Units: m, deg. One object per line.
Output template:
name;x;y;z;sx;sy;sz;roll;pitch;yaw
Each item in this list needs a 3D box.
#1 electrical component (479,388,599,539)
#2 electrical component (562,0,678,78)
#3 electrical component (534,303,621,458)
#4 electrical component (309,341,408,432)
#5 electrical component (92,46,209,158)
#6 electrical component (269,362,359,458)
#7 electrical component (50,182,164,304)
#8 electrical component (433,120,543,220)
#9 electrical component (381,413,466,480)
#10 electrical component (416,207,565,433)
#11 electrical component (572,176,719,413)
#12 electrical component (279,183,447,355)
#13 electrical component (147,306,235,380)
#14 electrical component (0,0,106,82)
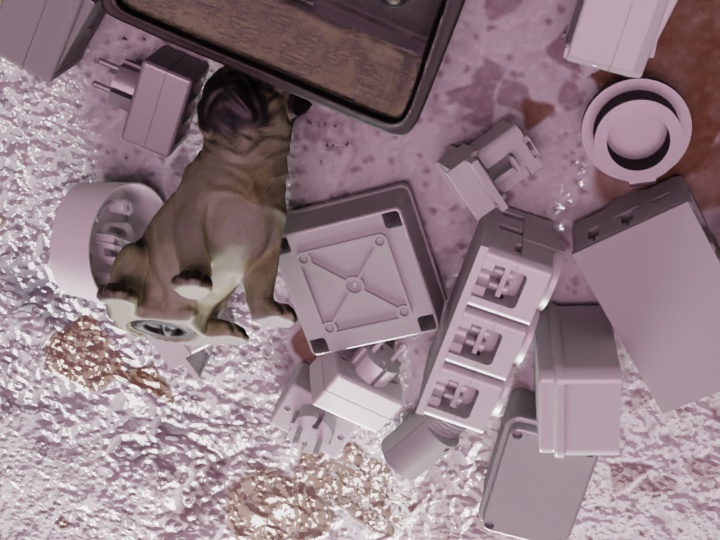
electrical component;0.148;0.164;0.888;0.078;0.057;0.113;14;117;3
electrical component;0.174;-0.171;0.716;0.061;0.061;0.096;15;117;2
electrical component;0.162;0.081;0.814;0.057;0.113;0.078;-1;115;8
electrical component;0.007;0.081;0.869;0.066;0.047;0.076;27;119;-24
electrical component;-0.163;-0.133;0.804;0.077;0.047;0.065;23;117;-1
electrical component;-0.038;0.126;0.892;0.066;0.076;0.047;30;117;-5
electrical component;-0.195;-0.021;0.839;0.064;0.099;0.099;8;117;13
electrical component;0.094;-0.074;0.775;0.064;0.081;0.042;-35;107;1
electrical component;0.060;0.135;0.897;0.043;0.043;0.081;41;116;-11
electrical component;0.099;0.036;0.816;0.062;0.089;0.150;19;118;1
electrical component;0.231;0.017;0.799;0.089;0.061;0.150;-26;109;21
electrical component;0.000;0.000;0.835;0.109;0.056;0.108;-13;113;16
electrical component;-0.142;0.044;0.890;0.064;0.042;0.081;-26;109;19
electrical component;-0.224;-0.182;0.782;0.061;0.061;0.096;29;117;-5
